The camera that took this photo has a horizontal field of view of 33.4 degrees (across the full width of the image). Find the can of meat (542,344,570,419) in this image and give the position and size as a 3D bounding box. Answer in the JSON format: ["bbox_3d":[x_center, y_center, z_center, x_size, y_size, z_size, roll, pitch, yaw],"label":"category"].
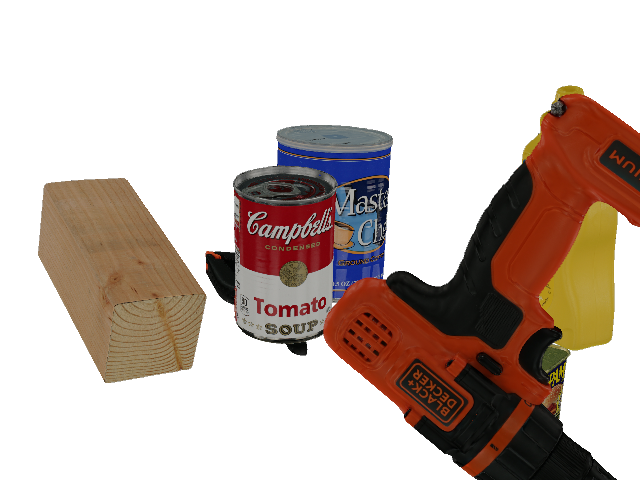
[{"bbox_3d":[0.233,0.166,1.178,0.058,0.084,0.101,12,16,30],"label":"can of meat"}]

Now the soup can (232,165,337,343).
[{"bbox_3d":[-0.024,0.009,0.711,0.068,0.102,0.068,1,23,-1],"label":"soup can"}]

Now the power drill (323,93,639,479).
[{"bbox_3d":[0.120,0.037,0.529,0.184,0.188,0.057,39,12,5],"label":"power drill"}]

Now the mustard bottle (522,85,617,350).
[{"bbox_3d":[0.183,-0.021,0.791,0.058,0.192,0.096,-10,27,-11],"label":"mustard bottle"}]

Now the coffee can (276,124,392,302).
[{"bbox_3d":[0.010,-0.026,0.958,0.103,0.140,0.103,2,15,-1],"label":"coffee can"}]

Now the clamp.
[{"bbox_3d":[-0.052,0.059,1.190,0.210,0.036,0.164,16,30,25],"label":"clamp"}]

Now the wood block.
[{"bbox_3d":[-0.196,0.031,1.028,0.090,0.091,0.206,-6,36,-31],"label":"wood block"}]
